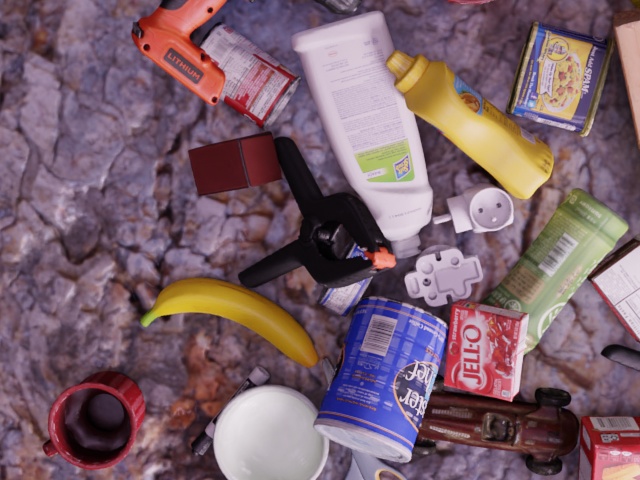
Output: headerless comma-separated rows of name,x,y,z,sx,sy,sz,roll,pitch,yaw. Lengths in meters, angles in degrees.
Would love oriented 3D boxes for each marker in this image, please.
marker,-0.099,0.188,1.162,0.020,0.020,0.121,40,97,-2

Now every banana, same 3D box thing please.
banana,-0.091,0.081,1.144,0.198,0.037,0.070,15,116,3

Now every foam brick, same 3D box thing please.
foam brick,-0.088,-0.078,1.097,0.078,0.052,0.051,-7,99,42

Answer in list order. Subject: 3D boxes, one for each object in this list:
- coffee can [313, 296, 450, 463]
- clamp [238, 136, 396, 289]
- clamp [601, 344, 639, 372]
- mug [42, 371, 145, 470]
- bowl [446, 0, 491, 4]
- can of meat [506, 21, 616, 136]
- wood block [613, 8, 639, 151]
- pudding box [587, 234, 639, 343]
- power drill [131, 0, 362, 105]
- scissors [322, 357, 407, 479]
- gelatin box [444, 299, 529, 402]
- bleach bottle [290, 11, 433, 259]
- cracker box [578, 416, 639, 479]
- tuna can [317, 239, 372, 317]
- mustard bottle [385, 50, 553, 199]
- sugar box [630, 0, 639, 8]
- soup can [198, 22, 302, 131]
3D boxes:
coffee can,0.064,0.141,1.083,0.103,0.103,0.140,21,72,0
clamp,-0.007,0.001,1.071,0.036,0.210,0.165,7,107,-41
clamp,0.380,0.148,1.124,0.171,0.039,0.120,-19,105,5
mug,-0.243,0.194,1.138,0.117,0.081,0.093,-34,94,6
bowl,0.150,-0.317,1.075,0.162,0.055,0.162,0,96,3
can of meat,0.243,-0.165,1.087,0.084,0.057,0.102,15,96,3
wood block,0.352,-0.126,1.043,0.091,0.090,0.206,-11,106,19
pudding box,0.350,0.040,1.115,0.113,0.039,0.090,-37,93,8
power drill,-0.074,-0.224,1.015,0.184,0.057,0.188,35,98,-24
scissors,0.028,0.234,1.163,0.096,0.016,0.202,-36,93,6
gelatin box,0.166,0.111,1.071,0.073,0.030,0.089,12,106,24
bleach bottle,0.051,-0.102,1.102,0.102,0.068,0.251,-15,98,3
cracker box,0.354,0.292,1.109,0.164,0.072,0.214,0,106,3
tuna can,0.032,0.036,1.105,0.033,0.086,0.086,29,97,-3
mustard bottle,0.144,-0.123,1.062,0.191,0.096,0.058,38,113,-11
sugar box,0.387,-0.235,1.078,0.093,0.048,0.176,-44,91,7
soup can,-0.079,-0.168,1.097,0.102,0.068,0.068,35,97,-1
